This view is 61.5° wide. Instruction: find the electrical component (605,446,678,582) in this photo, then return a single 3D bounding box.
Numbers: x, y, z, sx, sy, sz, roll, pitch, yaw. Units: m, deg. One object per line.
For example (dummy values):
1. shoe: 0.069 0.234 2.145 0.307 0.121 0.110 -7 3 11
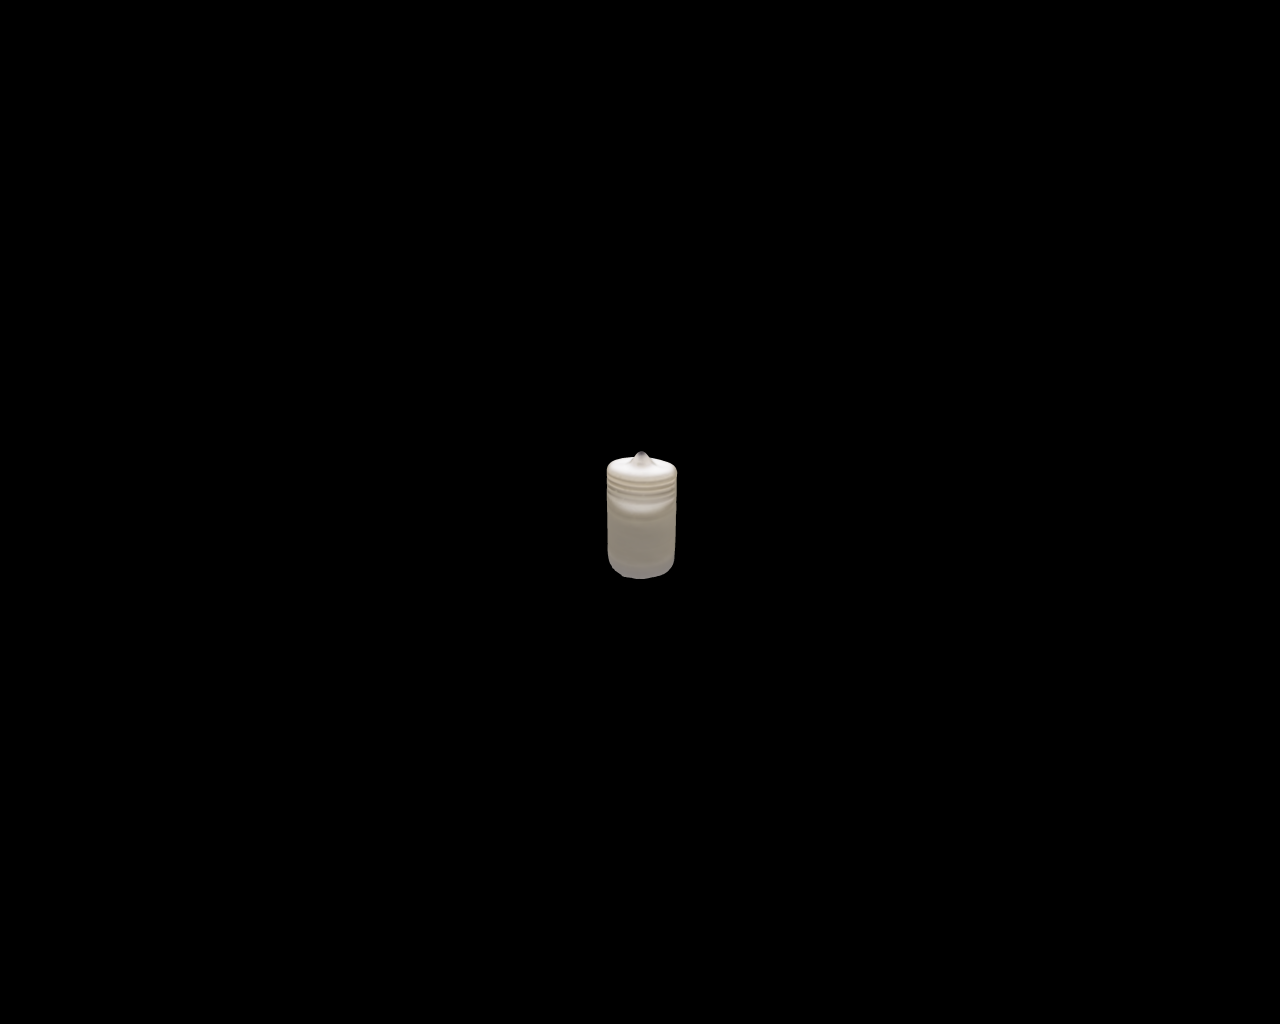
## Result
1. electrical component: 0.001 -0.003 0.650 0.043 0.080 0.043 0 33 0
